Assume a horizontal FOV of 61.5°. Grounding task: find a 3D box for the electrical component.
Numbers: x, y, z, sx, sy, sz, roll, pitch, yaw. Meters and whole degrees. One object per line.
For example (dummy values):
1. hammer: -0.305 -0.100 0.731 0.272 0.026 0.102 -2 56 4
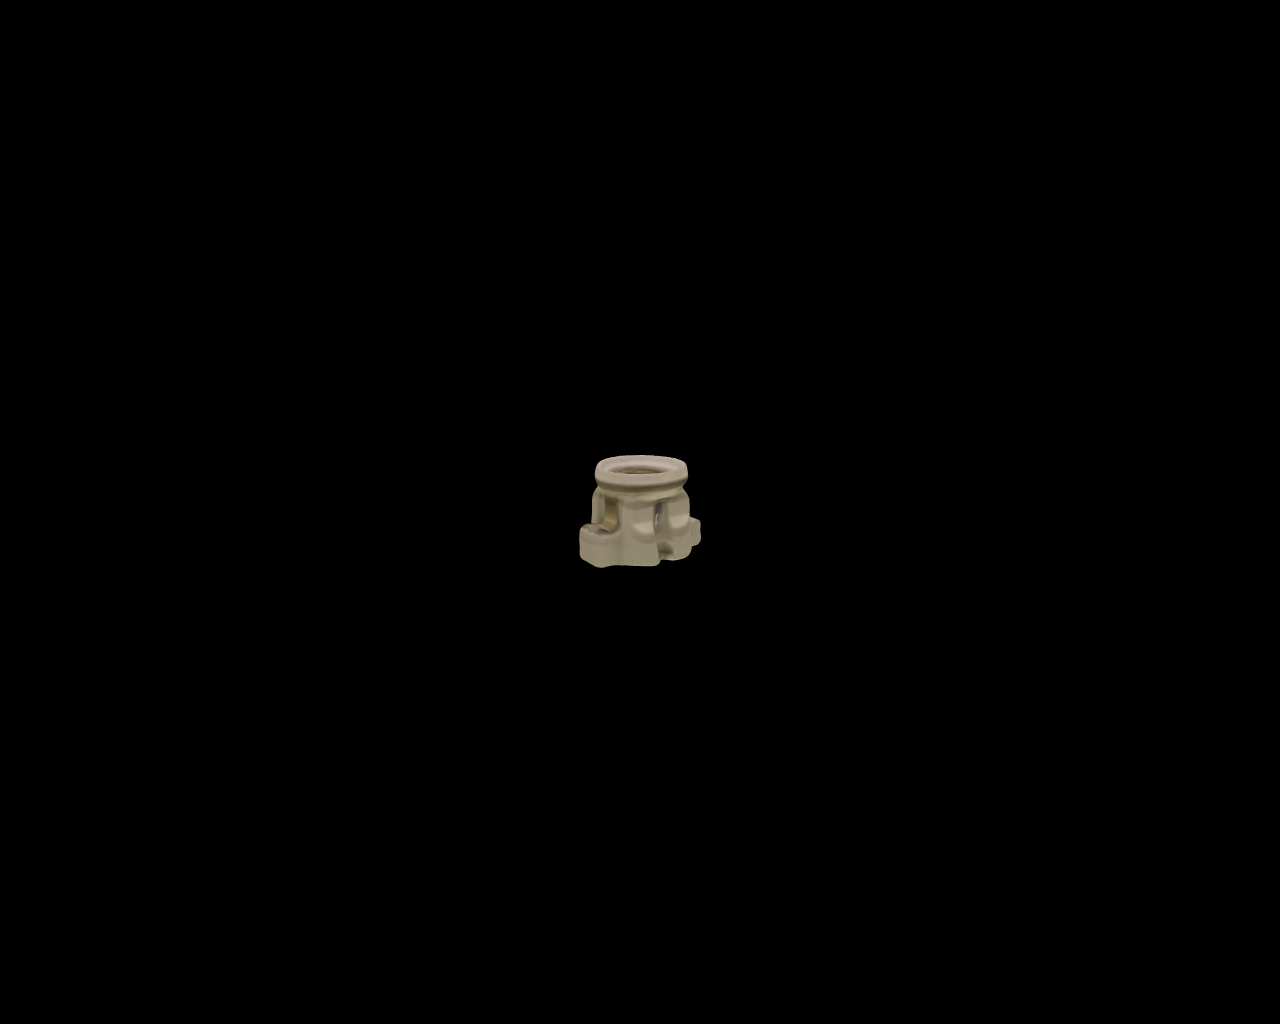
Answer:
1. electrical component: 0.001 -0.003 0.650 0.078 0.057 0.058 -10 18 -33
